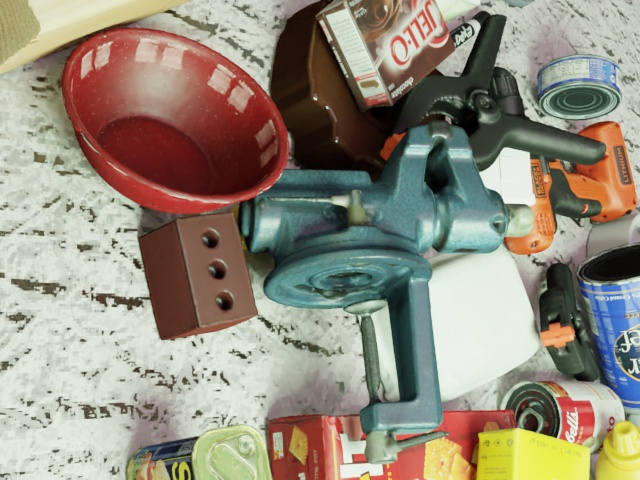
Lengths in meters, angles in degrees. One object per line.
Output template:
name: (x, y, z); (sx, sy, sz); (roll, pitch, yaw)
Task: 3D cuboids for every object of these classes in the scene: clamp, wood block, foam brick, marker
clamp: (0.140, -0.099, 0.895); (0.209, 0.036, 0.164); (-32, 76, -36)
clamp: (0.224, 0.072, 0.983); (0.171, 0.039, 0.120); (27, 43, -70)
wood block: (-0.152, -0.194, 0.730); (0.205, 0.091, 0.090); (-34, 100, -43)
foam brick: (-0.085, 0.026, 0.743); (0.052, 0.051, 0.078); (-9, 82, -43)
marker: (0.135, -0.197, 1.039); (0.120, 0.020, 0.020); (-39, 103, -43)

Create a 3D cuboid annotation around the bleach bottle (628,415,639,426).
bleach bottle: (0.385, 0.153, 1.121); (0.250, 0.068, 0.102); (-35, 100, -41)

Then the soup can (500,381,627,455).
soup can: (0.220, 0.161, 0.963); (0.102, 0.069, 0.068); (7, 71, -40)

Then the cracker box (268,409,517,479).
cracker box: (0.069, 0.212, 0.806); (0.213, 0.072, 0.164); (7, 73, -41)

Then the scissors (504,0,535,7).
scissors: (0.175, -0.253, 1.097); (0.096, 0.016, 0.201); (48, 50, -19)

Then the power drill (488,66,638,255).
power drill: (0.233, -0.081, 1.066); (0.187, 0.057, 0.184); (-6, 84, -40)

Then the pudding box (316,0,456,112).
pudding box: (0.056, -0.168, 0.861); (0.113, 0.039, 0.090); (-43, 113, -39)

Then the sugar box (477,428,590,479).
sugar box: (0.157, 0.236, 0.796); (0.093, 0.048, 0.176); (19, 65, -36)

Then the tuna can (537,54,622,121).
tuna can: (0.267, -0.156, 1.100); (0.086, 0.086, 0.034); (19, 65, -37)

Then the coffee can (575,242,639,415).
coffee can: (0.315, 0.084, 1.034); (0.102, 0.103, 0.140); (-32, 109, -43)

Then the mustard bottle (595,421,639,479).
mustard bottle: (0.288, 0.229, 0.961); (0.096, 0.058, 0.191); (-45, 131, -26)

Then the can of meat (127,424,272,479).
can of meat: (-0.075, 0.174, 0.680); (0.057, 0.084, 0.102); (-3, 78, -42)

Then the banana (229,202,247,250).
banana: (-0.004, -0.017, 0.841); (0.197, 0.037, 0.069); (5, 74, -41)

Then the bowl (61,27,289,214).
bowl: (-0.105, -0.071, 0.733); (0.162, 0.055, 0.162); (18, 45, -18)
